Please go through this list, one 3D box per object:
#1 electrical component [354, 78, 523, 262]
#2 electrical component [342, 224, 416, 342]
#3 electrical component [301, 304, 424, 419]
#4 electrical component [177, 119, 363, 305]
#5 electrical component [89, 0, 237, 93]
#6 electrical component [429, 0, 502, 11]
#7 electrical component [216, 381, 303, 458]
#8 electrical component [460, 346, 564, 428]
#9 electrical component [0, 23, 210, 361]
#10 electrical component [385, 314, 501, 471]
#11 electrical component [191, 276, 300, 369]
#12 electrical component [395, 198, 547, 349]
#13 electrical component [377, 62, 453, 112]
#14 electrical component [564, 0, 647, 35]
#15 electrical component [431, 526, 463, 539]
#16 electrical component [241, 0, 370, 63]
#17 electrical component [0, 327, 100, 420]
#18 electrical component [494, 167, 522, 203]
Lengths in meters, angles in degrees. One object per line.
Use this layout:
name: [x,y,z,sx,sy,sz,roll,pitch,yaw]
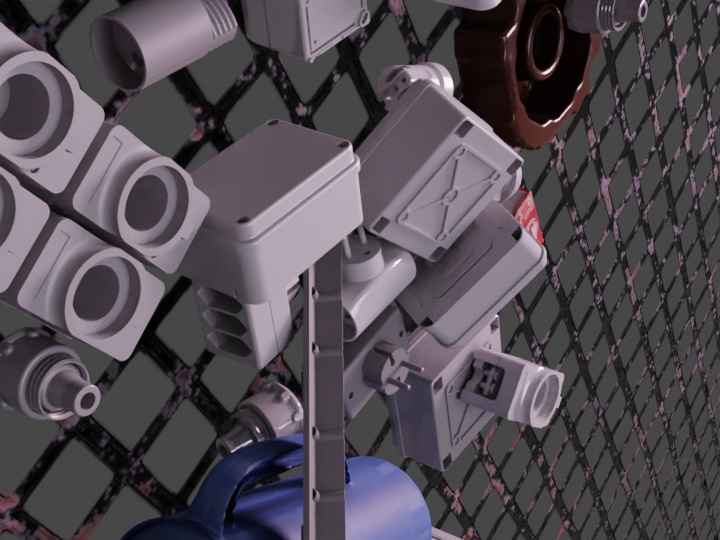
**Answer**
electrical component: [0.051,-0.071,0.796,0.108,0.056,0.109,-49,148,12]
electrical component: [0.000,0.000,0.802,0.077,0.044,0.079,-44,138,-34]
electrical component: [0.013,0.072,0.826,0.083,0.076,0.047,-49,140,-30]
electrical component: [-0.059,-0.040,0.671,0.113,0.078,0.057,-41,139,-37]
electrical component: [-0.104,-0.133,0.593,0.081,0.043,0.043,-39,135,-38]
electrical component: [0.055,-0.224,0.712,0.078,0.113,0.057,-49,143,-29]
electrical component: [-0.072,0.111,0.755,0.062,0.048,0.048,-31,129,-36]
electrical component: [0.137,0.103,0.929,0.089,0.056,0.050,20,89,-56]
electrical component: [-0.163,-0.037,0.540,0.105,0.060,0.186,-63,145,-12]
electrical component: [0.076,0.100,0.946,0.109,0.056,0.108,-41,136,-37]
electrical component: [-0.066,0.014,0.713,0.077,0.047,0.065,-43,137,-42]
electrical component: [0.083,-0.002,0.860,0.113,0.078,0.057,-45,142,7]
electrical component: [0.040,-0.135,0.801,0.046,0.040,0.040,-10,113,-47]
electrical component: [0.201,-0.212,0.873,0.043,0.062,0.043,-26,123,-48]
electrical component: [0.037,0.253,0.914,0.078,0.113,0.057,-3,105,-54]
electrical component: [-0.038,-0.176,0.658,0.062,0.061,0.096,-42,144,-34]
electrical component: [-0.167,0.061,0.579,0.048,0.062,0.048,-28,127,-46]
electrical component: [0.104,-0.080,0.912,0.055,0.048,0.066,-7,111,-45]
